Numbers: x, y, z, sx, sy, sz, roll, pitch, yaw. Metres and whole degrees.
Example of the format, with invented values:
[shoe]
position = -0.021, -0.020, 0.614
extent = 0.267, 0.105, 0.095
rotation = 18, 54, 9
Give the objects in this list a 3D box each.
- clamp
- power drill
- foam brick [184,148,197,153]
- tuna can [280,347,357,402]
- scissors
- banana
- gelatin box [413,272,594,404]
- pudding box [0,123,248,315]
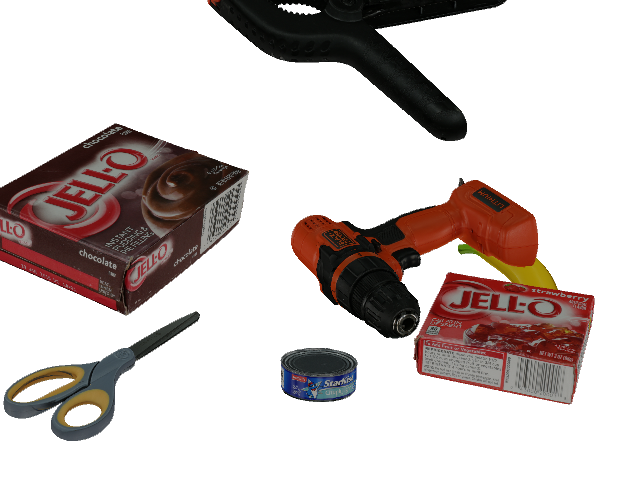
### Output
[clamp]
position = 0.021, -0.142, 0.725
extent = 0.210, 0.164, 0.036
rotation = 11, -40, 3
[power drill]
position = 0.088, 0.011, 0.910
extent = 0.187, 0.057, 0.185
rotation = -14, 30, -21
[foam brick]
position = -0.170, -0.065, 1.096
extent = 0.078, 0.051, 0.053
rotation = 11, 31, 3
[tuna can]
position = -0.002, 0.149, 1.189
extent = 0.086, 0.034, 0.086
rotation = 2, 14, -1
[scissors]
position = -0.162, 0.113, 0.891
extent = 0.201, 0.016, 0.096
rotation = -18, 38, -34
[banana]
position = 0.216, 0.054, 1.130
extent = 0.069, 0.037, 0.198
rotation = -28, 38, 0
[gelatin box]
position = 0.105, 0.053, 0.606
extent = 0.089, 0.030, 0.073
rotation = 10, 31, 18
[pudding box]
position = -0.104, -0.015, 0.554
extent = 0.090, 0.039, 0.113
rotation = 21, 32, 19
